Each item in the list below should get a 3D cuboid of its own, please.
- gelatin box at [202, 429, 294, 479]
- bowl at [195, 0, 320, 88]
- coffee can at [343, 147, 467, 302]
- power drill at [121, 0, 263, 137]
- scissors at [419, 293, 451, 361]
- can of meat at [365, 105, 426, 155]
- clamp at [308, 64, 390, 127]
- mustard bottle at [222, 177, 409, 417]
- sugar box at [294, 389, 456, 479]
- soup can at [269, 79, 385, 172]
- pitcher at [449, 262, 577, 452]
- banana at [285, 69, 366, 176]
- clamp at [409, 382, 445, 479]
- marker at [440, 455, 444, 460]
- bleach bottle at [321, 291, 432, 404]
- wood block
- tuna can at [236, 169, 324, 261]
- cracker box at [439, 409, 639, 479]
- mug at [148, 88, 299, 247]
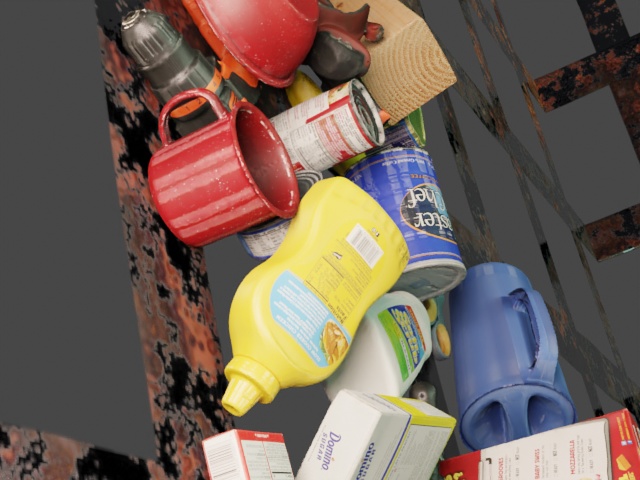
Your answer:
[{"bbox_3d":[-0.042,0.175,0.717,0.073,0.030,0.089,26,45,-63],"label":"gelatin box"},{"bbox_3d":[-0.048,-0.214,0.914,0.162,0.055,0.162,45,29,-34],"label":"bowl"},{"bbox_3d":[0.089,-0.014,1.143,0.102,0.103,0.140,31,40,-58],"label":"coffee can"},{"bbox_3d":[-0.093,-0.153,0.902,0.184,0.057,0.187,53,26,-34],"label":"power drill"},{"bbox_3d":[0.149,0.092,1.312,0.096,0.016,0.201,70,20,3],"label":"scissors"},{"bbox_3d":[0.076,-0.137,1.269,0.057,0.084,0.102,50,26,-39],"label":"can of meat"},{"bbox_3d":[0.016,-0.172,1.139,0.164,0.036,0.210,51,2,-28],"label":"clamp"},{"bbox_3d":[-0.013,0.050,0.791,0.096,0.058,0.191,49,59,-24],"label":"mustard bottle"},{"bbox_3d":[0.046,0.172,0.855,0.048,0.093,0.176,26,1,30],"label":"sugar box"},{"bbox_3d":[0.002,-0.101,1.014,0.068,0.102,0.068,51,25,-36],"label":"soup can"},{"bbox_3d":[0.225,0.131,1.285,0.145,0.149,0.243,52,21,-32],"label":"pitcher"},{"bbox_3d":[0.014,-0.117,1.161,0.197,0.037,0.069,54,24,-32],"label":"banana"},{"bbox_3d":[0.098,0.226,0.980,0.120,0.039,0.171,59,32,-66],"label":"clamp"},{"bbox_3d":[0.127,0.244,1.088,0.121,0.020,0.020,63,20,-12],"label":"marker"},{"bbox_3d":[0.061,0.090,1.024,0.102,0.068,0.250,69,18,-2],"label":"bleach bottle"},{"bbox_3d":[0.064,-0.224,1.223,0.090,0.091,0.206,54,3,-32],"label":"wood block"},{"bbox_3d":[-0.029,-0.021,0.876,0.033,0.086,0.086,60,21,-24],"label":"tuna can"},{"bbox_3d":[0.204,0.265,0.976,0.072,0.214,0.164,52,25,-40],"label":"cracker box"},{"bbox_3d":[-0.079,-0.055,0.791,0.117,0.082,0.093,62,21,-14],"label":"mug"}]
